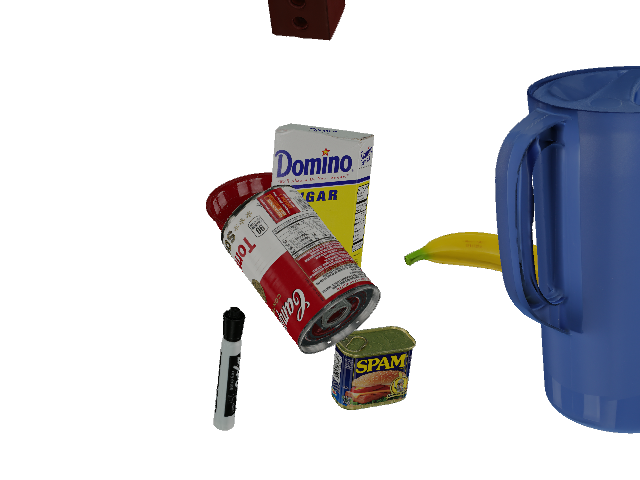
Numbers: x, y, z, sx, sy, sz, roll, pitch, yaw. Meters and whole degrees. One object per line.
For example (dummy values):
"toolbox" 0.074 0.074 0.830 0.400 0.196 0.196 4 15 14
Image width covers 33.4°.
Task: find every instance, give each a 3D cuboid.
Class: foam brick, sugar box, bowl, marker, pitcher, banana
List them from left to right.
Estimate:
"marker" -0.080 0.112 0.930 0.020 0.121 0.020 6 27 -3
"bowl" -0.062 -0.026 1.333 0.162 0.055 0.162 0 31 0
"foam brick" -0.013 -0.211 0.873 0.053 0.051 0.078 8 -39 14
"sugar box" -0.003 -0.022 1.055 0.093 0.176 0.048 9 16 21
"banana" 0.190 0.025 1.103 0.198 0.037 0.069 11 48 26
"pitcher" 0.201 0.008 0.736 0.149 0.243 0.145 1 21 14

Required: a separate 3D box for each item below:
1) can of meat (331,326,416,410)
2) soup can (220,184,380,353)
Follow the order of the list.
"can of meat" 0.065 0.162 1.355 0.102 0.084 0.057 -5 26 -22
"soup can" -0.015 0.018 0.744 0.068 0.102 0.068 -32 -24 -16
